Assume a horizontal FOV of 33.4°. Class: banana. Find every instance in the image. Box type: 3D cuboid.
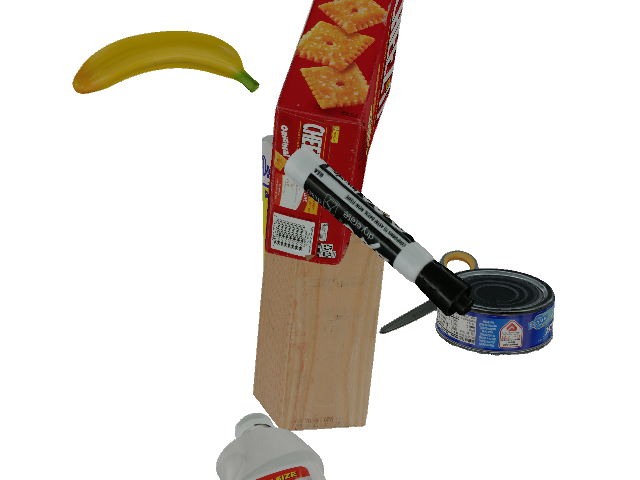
[{"bbox_3d":[-0.157,-0.179,1.064,0.197,0.070,0.037,-7,-39,-30],"label":"banana"}]

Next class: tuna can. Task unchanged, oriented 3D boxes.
[{"bbox_3d":[0.128,0.050,0.782,0.086,0.034,0.086,0,20,0],"label":"tuna can"}]

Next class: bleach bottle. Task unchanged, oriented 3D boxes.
[{"bbox_3d":[-0.032,0.208,0.717,0.102,0.068,0.251,-10,32,-9],"label":"bleach bottle"}]

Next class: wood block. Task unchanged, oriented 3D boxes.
[{"bbox_3d":[-0.002,0.065,1.010,0.090,0.206,0.091,0,15,-21],"label":"wood block"}]

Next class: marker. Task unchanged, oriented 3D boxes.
[{"bbox_3d":[0.029,-0.004,0.531,0.121,0.020,0.020,42,19,23],"label":"marker"}]

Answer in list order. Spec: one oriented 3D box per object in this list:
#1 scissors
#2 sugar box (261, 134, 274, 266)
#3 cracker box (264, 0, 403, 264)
[{"bbox_3d":[0.124,0.053,1.165,0.201,0.016,0.096,-9,41,-31],"label":"scissors"},{"bbox_3d":[-0.040,-0.033,1.293,0.048,0.176,0.093,-11,26,-18],"label":"sugar box"},{"bbox_3d":[0.015,-0.112,0.870,0.072,0.213,0.164,13,-41,5],"label":"cracker box"}]
